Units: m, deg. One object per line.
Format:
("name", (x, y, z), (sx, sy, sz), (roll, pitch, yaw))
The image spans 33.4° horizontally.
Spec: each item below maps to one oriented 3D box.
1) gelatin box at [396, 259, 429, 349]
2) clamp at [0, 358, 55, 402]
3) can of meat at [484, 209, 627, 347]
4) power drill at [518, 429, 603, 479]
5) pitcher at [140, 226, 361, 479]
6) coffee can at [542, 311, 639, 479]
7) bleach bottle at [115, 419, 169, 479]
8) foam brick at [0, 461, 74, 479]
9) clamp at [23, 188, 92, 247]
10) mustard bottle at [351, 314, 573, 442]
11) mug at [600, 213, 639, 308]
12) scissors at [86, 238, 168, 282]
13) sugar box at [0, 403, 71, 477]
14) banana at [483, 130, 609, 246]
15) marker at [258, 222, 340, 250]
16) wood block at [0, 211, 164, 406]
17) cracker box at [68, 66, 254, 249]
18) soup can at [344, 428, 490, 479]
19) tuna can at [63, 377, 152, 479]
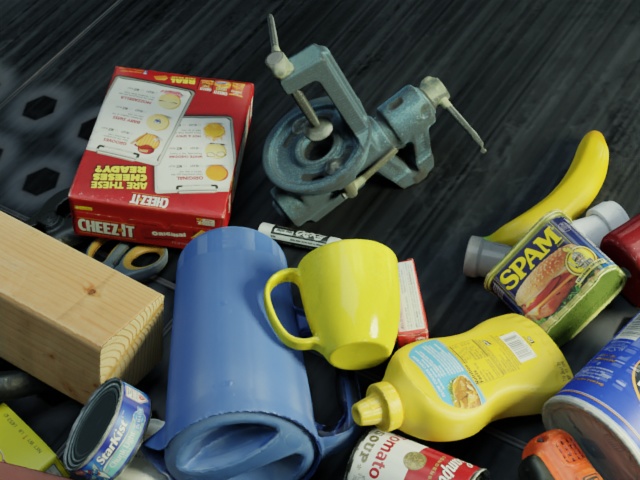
("gelatin box", (0.083, 0.075, 0.984), (0.030, 0.073, 0.089), (-10, 47, 2))
("clamp", (-0.335, 0.138, 1.007), (0.210, 0.036, 0.164), (-5, 8, 0))
("can of meat", (0.216, 0.038, 0.980), (0.102, 0.057, 0.084), (-47, 53, 10))
("power drill", (0.163, 0.236, 0.776), (0.187, 0.057, 0.184), (-6, 51, -37))
("pitcher", (-0.064, 0.104, 0.963), (0.145, 0.149, 0.243), (-40, 36, 27))
("coffee can", (0.266, 0.127, 0.874), (0.140, 0.103, 0.103), (-39, 52, -22))
("bleach bottle", (-0.160, 0.260, 0.880), (0.103, 0.068, 0.250), (-2, 46, 17))
("foam brick", (-0.246, 0.222, 0.901), (0.078, 0.053, 0.051), (17, 70, -10))
("clamp", (-0.304, -0.012, 1.177), (0.120, 0.039, 0.171), (28, 56, 26))
("mustard bottle", (0.113, 0.123, 0.905), (0.191, 0.058, 0.096), (-13, 45, -26))
("mug", (0.319, 0.022, 0.977), (0.081, 0.093, 0.117), (-31, 85, -8))
("scissors", (-0.216, 0.052, 1.087), (0.096, 0.016, 0.201), (3, 37, 6))
("sugar box", (-0.322, 0.236, 0.950), (0.093, 0.048, 0.176), (32, 61, 34))
("banana", (0.241, -0.046, 1.081), (0.197, 0.037, 0.070), (-38, 52, -21))
("marker", (-0.007, 0.001, 1.108), (0.121, 0.020, 0.020), (11, 52, 22))
("wood block", (-0.255, 0.062, 0.990), (0.206, 0.090, 0.090), (25, 42, 20))
("cracker box", (-0.169, -0.091, 1.177), (0.164, 0.072, 0.213), (7, 49, 1))
("soup can", (0.079, 0.202, 0.874), (0.102, 0.068, 0.068), (18, 54, 27))
("tuna can", (-0.178, 0.161, 0.898), (0.086, 0.033, 0.086), (-43, 27, 28))
